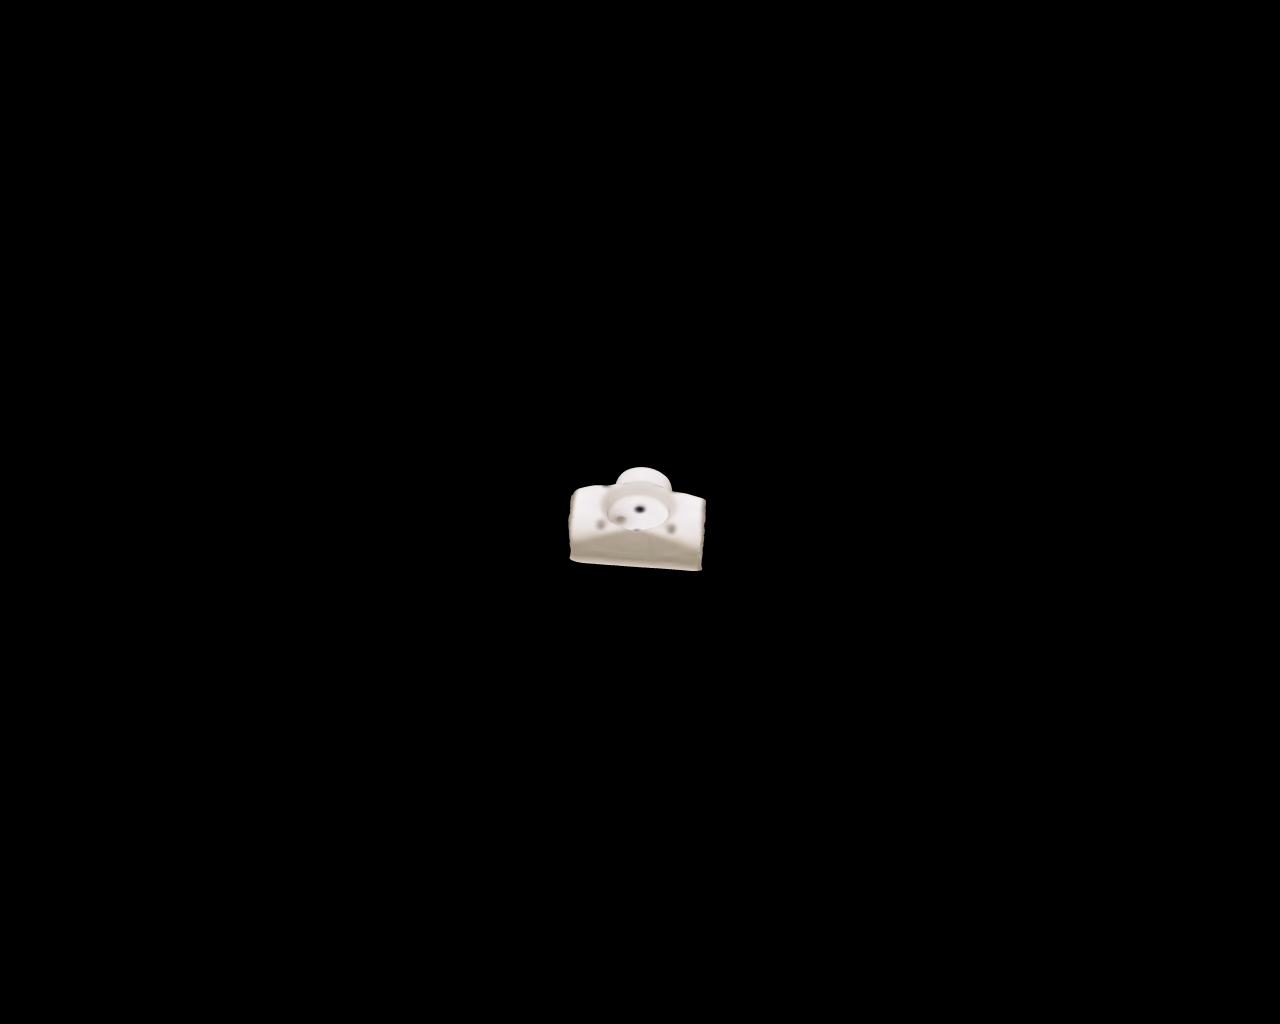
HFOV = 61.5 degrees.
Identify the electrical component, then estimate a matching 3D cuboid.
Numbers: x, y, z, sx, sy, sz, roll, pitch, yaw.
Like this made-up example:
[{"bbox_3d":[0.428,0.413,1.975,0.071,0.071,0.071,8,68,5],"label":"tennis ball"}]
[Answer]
[{"bbox_3d":[0.001,-0.003,0.650,0.077,0.079,0.044,4,-43,4],"label":"electrical component"}]
